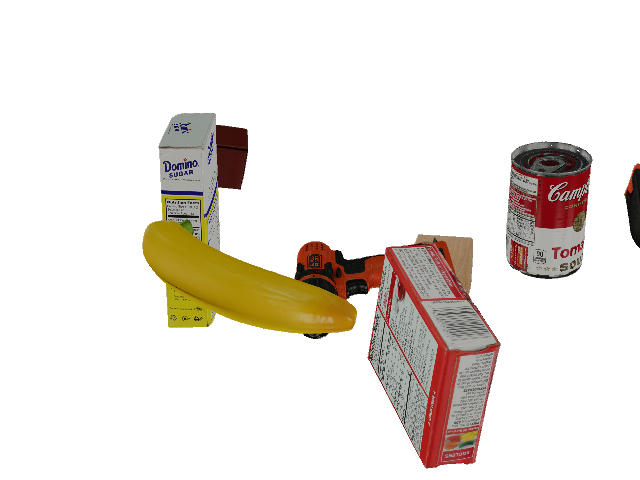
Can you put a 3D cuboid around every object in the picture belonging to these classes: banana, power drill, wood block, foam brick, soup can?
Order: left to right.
[{"bbox_3d":[-0.120,-0.093,1.164,0.078,0.051,0.053,6,30,-6],"label":"foam brick"},{"bbox_3d":[-0.063,0.020,0.699,0.069,0.037,0.198,-20,32,-34],"label":"banana"},{"bbox_3d":[0.061,0.053,1.234,0.187,0.057,0.184,-2,28,0],"label":"power drill"},{"bbox_3d":[0.176,0.070,1.621,0.091,0.090,0.206,4,22,12],"label":"wood block"},{"bbox_3d":[0.197,-0.026,0.929,0.068,0.102,0.068,-2,27,1],"label":"soup can"}]

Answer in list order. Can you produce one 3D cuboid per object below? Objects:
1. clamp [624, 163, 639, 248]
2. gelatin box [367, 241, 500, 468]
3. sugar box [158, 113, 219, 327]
[{"bbox_3d":[0.269,0.009,0.698,0.120,0.039,0.171,-4,46,-23],"label":"clamp"},{"bbox_3d":[0.054,0.054,0.525,0.030,0.073,0.089,-4,33,-16],"label":"gelatin box"},{"bbox_3d":[-0.117,-0.018,0.966,0.048,0.176,0.093,-1,25,2],"label":"sugar box"}]
